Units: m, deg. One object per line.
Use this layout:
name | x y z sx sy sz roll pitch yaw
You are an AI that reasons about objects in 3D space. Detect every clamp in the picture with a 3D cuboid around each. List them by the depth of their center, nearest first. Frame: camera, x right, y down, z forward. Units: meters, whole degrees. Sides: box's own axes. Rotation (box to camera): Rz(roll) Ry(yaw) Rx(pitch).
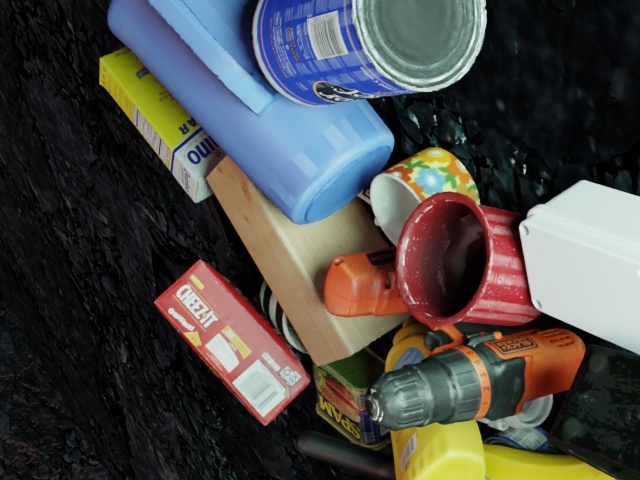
clamp | 0.097 0.242 1.060 0.210 0.036 0.164 0 149 40
clamp | -0.080 0.020 1.194 0.120 0.039 0.171 51 160 29

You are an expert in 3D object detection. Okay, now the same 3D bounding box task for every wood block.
wood block | -0.007 0.001 0.975 0.206 0.090 0.090 59 156 0

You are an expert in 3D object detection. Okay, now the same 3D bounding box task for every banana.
banana | 0.194 0.169 0.814 0.198 0.037 0.069 -31 80 48

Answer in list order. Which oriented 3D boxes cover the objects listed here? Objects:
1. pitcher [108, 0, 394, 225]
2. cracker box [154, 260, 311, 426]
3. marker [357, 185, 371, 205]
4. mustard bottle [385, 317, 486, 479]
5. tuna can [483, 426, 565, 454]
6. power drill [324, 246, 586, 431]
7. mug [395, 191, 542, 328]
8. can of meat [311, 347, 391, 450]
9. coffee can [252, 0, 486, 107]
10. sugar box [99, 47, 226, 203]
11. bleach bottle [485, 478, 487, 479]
pitcher | -0.057 -0.133 0.866 0.243 0.149 0.145 50 144 13
cracker box | -0.084 0.105 1.128 0.164 0.072 0.214 47 177 3
marker | 0.071 -0.020 0.888 0.121 0.020 0.020 37 147 39
mustard bottle | 0.090 0.137 0.903 0.191 0.058 0.096 -96 22 -50
tuna can | 0.179 0.196 0.909 0.086 0.033 0.086 43 150 31
power drill | 0.079 0.071 0.805 0.188 0.184 0.057 42 132 49
mug | 0.105 0.021 0.755 0.117 0.081 0.093 -24 65 48
can of meat | 0.037 0.154 1.103 0.102 0.057 0.084 34 143 44
coffee can | 0.030 -0.147 0.728 0.141 0.102 0.103 5 122 60
sugar box | -0.136 -0.128 1.069 0.176 0.093 0.048 48 152 21
bleach bottle | 0.183 0.302 0.939 0.250 0.068 0.103 49 174 -12
